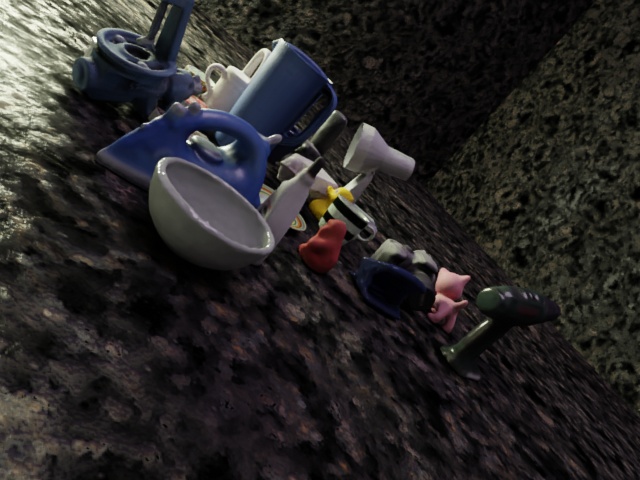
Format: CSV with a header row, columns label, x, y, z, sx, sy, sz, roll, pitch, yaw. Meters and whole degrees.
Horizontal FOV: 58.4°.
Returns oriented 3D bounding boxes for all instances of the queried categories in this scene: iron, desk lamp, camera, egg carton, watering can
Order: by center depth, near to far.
label,x,y,z,sx,sy,sz,roll,pitch,yaw
iron,-0.162,-0.125,0.789,0.118,0.141,0.259,50,17,29
camera,0.188,0.074,1.185,0.143,0.100,0.136,36,16,-20
watering can,-0.162,-0.329,1.247,0.174,0.194,0.100,23,24,-50
egg carton,-0.026,-0.132,1.282,0.107,0.069,0.151,49,17,25
desk lamp,0.125,-0.161,1.457,0.204,0.213,0.118,38,15,-14

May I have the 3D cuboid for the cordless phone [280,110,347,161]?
label,x,y,z,sx,sy,sz,roll,pitch,yaw
cordless phone,-0.028,-0.261,1.407,0.147,0.185,0.094,44,15,9

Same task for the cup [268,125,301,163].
label,x,y,z,sx,sy,sz,roll,pitch,yaw
cup,-0.106,-0.236,1.321,0.118,0.095,0.091,39,15,-10

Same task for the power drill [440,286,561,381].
label,x,y,z,sx,sy,sz,roll,pitch,yaw
power drill,0.340,0.170,1.089,0.231,0.208,0.075,26,22,-45

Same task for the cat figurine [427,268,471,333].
label,x,y,z,sx,sy,sz,roll,pitch,yaw
cat figurine,0.285,0.122,1.260,0.067,0.117,0.127,36,16,-22

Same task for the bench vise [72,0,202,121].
label,x,y,z,sx,sy,sz,roll,pitch,yaw
bench vise,-0.252,-0.298,0.889,0.121,0.219,0.208,44,15,6

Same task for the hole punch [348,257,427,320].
label,x,y,z,sx,sy,sz,roll,pitch,yaw
hole punch,0.123,0.073,1.045,0.109,0.091,0.101,33,18,-31

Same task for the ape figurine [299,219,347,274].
label,x,y,z,sx,sy,sz,roll,pitch,yaw
ape figurine,0.009,0.003,0.951,0.076,0.092,0.078,49,17,26

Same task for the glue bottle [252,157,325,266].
label,x,y,z,sx,sy,sz,roll,pitch,yaw
glue bottle,-0.051,-0.048,0.789,0.037,0.173,0.078,33,17,-28

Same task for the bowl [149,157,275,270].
label,x,y,z,sx,sy,sz,roll,pitch,yaw
bowl,-0.139,-0.018,0.678,0.168,0.074,0.167,39,15,-12

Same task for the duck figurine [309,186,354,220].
label,x,y,z,sx,sy,sz,roll,pitch,yaw
duck figurine,0.038,-0.070,1.237,0.104,0.086,0.078,46,16,17
